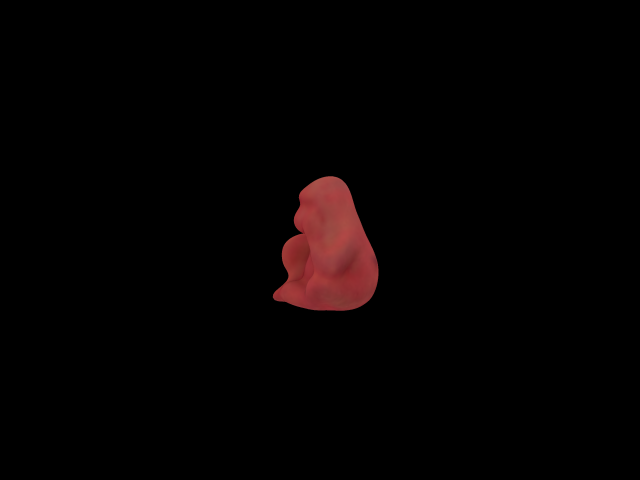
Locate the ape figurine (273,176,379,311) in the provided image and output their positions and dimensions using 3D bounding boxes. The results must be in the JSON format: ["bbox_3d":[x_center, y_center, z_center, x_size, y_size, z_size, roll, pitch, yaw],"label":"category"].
[{"bbox_3d":[0.004,0.001,0.400,0.076,0.092,0.078,0,11,-2],"label":"ape figurine"}]
